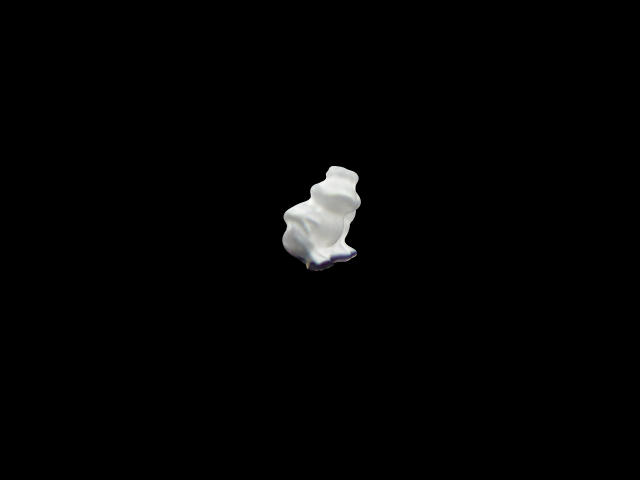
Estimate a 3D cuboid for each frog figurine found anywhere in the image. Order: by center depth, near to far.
[{"bbox_3d":[0.003,-0.043,0.850,0.138,0.158,0.123,-6,12,-31],"label":"frog figurine"}]
